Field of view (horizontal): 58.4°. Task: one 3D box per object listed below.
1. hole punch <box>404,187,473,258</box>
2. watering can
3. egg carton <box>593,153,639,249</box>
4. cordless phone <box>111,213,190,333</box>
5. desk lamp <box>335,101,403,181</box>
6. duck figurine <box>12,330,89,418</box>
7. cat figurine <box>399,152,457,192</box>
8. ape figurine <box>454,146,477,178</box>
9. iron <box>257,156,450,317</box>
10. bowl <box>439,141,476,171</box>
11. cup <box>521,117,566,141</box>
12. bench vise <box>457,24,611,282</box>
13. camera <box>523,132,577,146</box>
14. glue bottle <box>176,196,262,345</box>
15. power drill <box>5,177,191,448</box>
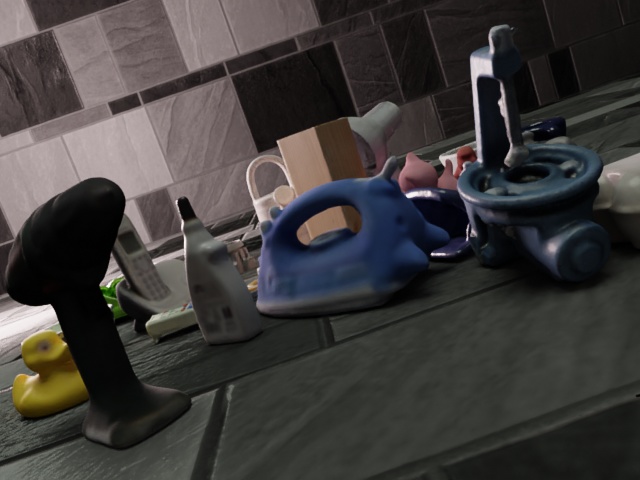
[{"bbox_3d":[0.163,-0.033,0.702,0.101,0.091,0.108,-23,10,-23],"label":"hole punch"},{"bbox_3d":[-0.077,-0.075,1.131,0.101,0.194,0.172,-25,11,-32],"label":"watering can"},{"bbox_3d":[0.319,-0.046,0.521,0.150,0.069,0.107,-20,9,-7],"label":"egg carton"},{"bbox_3d":[-0.255,0.034,0.882,0.094,0.185,0.148,-15,10,25],"label":"cordless phone"},{"bbox_3d":[0.113,-0.140,1.054,0.117,0.213,0.204,-10,13,46],"label":"desk lamp"},{"bbox_3d":[-0.305,0.144,0.641,0.104,0.086,0.078,-16,10,18],"label":"duck figurine"},{"bbox_3d":[0.181,-0.094,0.942,0.128,0.118,0.067,-25,11,-31],"label":"cat figurine"},{"bbox_3d":[0.264,-0.120,1.012,0.077,0.092,0.076,-13,11,35],"label":"ape figurine"},{"bbox_3d":[0.006,0.002,0.657,0.257,0.141,0.119,-14,11,31],"label":"iron"},{"bbox_3d":[0.337,-0.165,1.182,0.167,0.075,0.167,-19,9,3],"label":"bowl"},{"bbox_3d":[0.359,-0.139,0.912,0.091,0.095,0.117,-19,9,0],"label":"cup"},{"bbox_3d":[0.162,-0.074,0.535,0.122,0.220,0.207,-23,10,-22],"label":"bench vise"},{"bbox_3d":[0.310,-0.108,0.812,0.137,0.101,0.142,-26,11,-35],"label":"camera"},{"bbox_3d":[-0.125,0.033,0.648,0.078,0.173,0.037,-12,12,37],"label":"glue bottle"},{"bbox_3d":[-0.192,0.064,0.489,0.228,0.208,0.076,-10,13,45],"label":"power drill"}]
